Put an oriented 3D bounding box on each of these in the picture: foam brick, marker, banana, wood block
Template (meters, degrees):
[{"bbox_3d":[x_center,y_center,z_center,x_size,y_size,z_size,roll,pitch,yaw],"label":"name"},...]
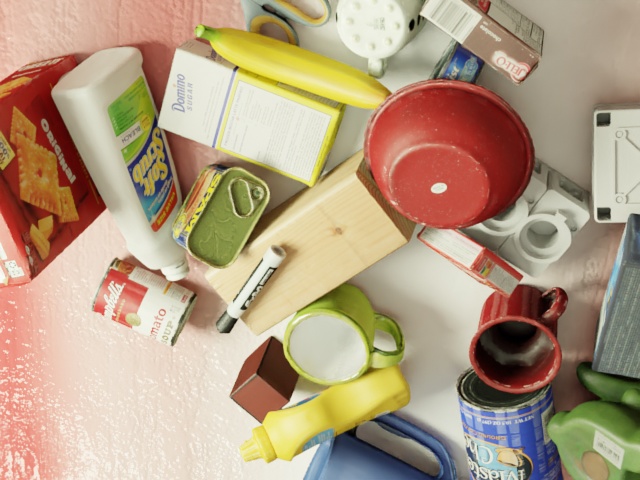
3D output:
[{"bbox_3d":[-0.061,0.159,1.214,0.051,0.078,0.053,40,120,-11],"label":"foam brick"},{"bbox_3d":[-0.073,0.053,1.090,0.020,0.020,0.121,34,119,-5],"label":"marker"},{"bbox_3d":[-0.023,-0.164,1.024,0.198,0.069,0.037,19,110,1],"label":"banana"},{"bbox_3d":[-0.007,0.002,1.111,0.206,0.090,0.091,-33,104,26],"label":"wood block"}]

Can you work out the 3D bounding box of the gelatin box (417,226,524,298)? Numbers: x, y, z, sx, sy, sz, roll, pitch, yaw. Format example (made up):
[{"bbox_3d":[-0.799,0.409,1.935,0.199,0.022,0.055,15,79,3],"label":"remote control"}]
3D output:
[{"bbox_3d":[0.149,0.017,1.069,0.073,0.089,0.030,33,91,-41],"label":"gelatin box"}]

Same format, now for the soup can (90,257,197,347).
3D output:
[{"bbox_3d":[-0.199,0.071,1.208,0.102,0.068,0.069,25,120,-1],"label":"soup can"}]

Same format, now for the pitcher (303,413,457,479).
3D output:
[{"bbox_3d":[0.098,0.312,1.234,0.243,0.145,0.149,24,132,-4],"label":"pitcher"}]

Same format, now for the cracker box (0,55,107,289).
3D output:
[{"bbox_3d":[-0.290,-0.073,1.069,0.072,0.213,0.164,-7,115,22],"label":"cracker box"}]

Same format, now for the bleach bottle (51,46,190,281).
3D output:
[{"bbox_3d":[-0.190,-0.069,1.126,0.068,0.102,0.251,3,127,33],"label":"bleach bottle"}]

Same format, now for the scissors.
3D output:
[{"bbox_3d":[-0.088,-0.241,1.047,0.202,0.016,0.096,21,120,3],"label":"scissors"}]

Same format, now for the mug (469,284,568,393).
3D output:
[{"bbox_3d":[0.212,0.091,1.107,0.093,0.081,0.117,36,120,-6],"label":"mug"}]

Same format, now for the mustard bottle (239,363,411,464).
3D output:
[{"bbox_3d":[0.002,0.193,1.162,0.191,0.096,0.058,-24,78,-10],"label":"mustard bottle"}]

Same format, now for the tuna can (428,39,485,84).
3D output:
[{"bbox_3d":[0.123,-0.149,1.002,0.033,0.086,0.086,28,120,-4],"label":"tuna can"}]

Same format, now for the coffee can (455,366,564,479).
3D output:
[{"bbox_3d":[0.207,0.213,1.160,0.103,0.102,0.140,-5,115,16],"label":"coffee can"}]

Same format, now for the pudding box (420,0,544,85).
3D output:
[{"bbox_3d":[0.150,-0.197,0.968,0.113,0.090,0.039,37,117,-6],"label":"pudding box"}]

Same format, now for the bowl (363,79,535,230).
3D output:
[{"bbox_3d":[0.113,-0.064,0.979,0.162,0.055,0.162,9,130,11],"label":"bowl"}]

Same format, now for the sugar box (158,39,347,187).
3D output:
[{"bbox_3d":[-0.069,-0.130,1.084,0.176,0.048,0.093,23,121,5],"label":"sugar box"}]

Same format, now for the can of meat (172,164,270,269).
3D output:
[{"bbox_3d":[-0.106,-0.028,1.102,0.057,0.084,0.102,30,87,-23],"label":"can of meat"}]
